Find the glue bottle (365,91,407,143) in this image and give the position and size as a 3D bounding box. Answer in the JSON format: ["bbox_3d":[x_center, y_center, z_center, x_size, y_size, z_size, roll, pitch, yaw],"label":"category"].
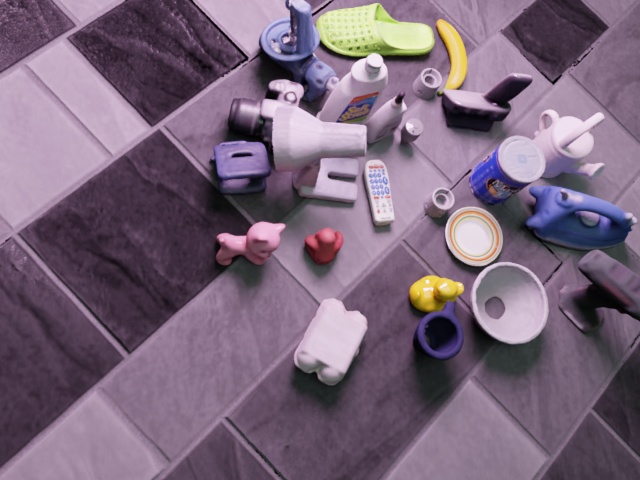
[{"bbox_3d":[0.144,-0.259,1.177,0.078,0.173,0.037,-25,81,-17],"label":"glue bottle"}]

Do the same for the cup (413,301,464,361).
[{"bbox_3d":[0.223,0.177,1.112,0.092,0.095,0.118,24,71,-4],"label":"cup"}]

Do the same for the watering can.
[{"bbox_3d":[0.544,-0.210,1.239,0.173,0.194,0.101,37,70,0],"label":"watering can"}]

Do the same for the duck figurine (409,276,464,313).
[{"bbox_3d":[0.235,0.103,1.140,0.105,0.086,0.077,-5,75,-13],"label":"duck figurine"}]

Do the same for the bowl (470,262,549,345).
[{"bbox_3d":[0.372,0.133,1.168,0.167,0.074,0.167,3,74,-11],"label":"bowl"}]

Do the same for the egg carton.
[{"bbox_3d":[0.023,0.191,1.078,0.107,0.069,0.150,29,71,-3],"label":"egg carton"}]

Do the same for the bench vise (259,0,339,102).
[{"bbox_3d":[-0.025,-0.398,1.155,0.207,0.219,0.121,29,71,-3],"label":"bench vise"}]

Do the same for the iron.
[{"bbox_3d":[0.582,-0.051,1.230,0.258,0.141,0.119,15,72,-8],"label":"iron"}]

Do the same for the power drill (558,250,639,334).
[{"bbox_3d":[0.587,0.126,1.146,0.229,0.208,0.076,46,71,3],"label":"power drill"}]

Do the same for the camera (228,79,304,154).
[{"bbox_3d":[-0.111,-0.262,1.161,0.137,0.100,0.143,12,72,-9],"label":"camera"}]

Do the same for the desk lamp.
[{"bbox_3d":[-0.001,-0.166,1.097,0.203,0.213,0.118,6,73,-10],"label":"desk lamp"}]

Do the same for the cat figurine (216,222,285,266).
[{"bbox_3d":[-0.130,0.003,1.072,0.128,0.117,0.067,-2,75,-13],"label":"cat figurine"}]

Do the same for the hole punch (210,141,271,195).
[{"bbox_3d":[-0.156,-0.150,1.124,0.109,0.091,0.101,-7,76,-14],"label":"hole punch"}]

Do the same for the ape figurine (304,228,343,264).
[{"bbox_3d":[0.010,0.004,1.116,0.078,0.092,0.076,11,72,-9],"label":"ape figurine"}]

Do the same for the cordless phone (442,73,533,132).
[{"bbox_3d":[0.357,-0.318,1.234,0.148,0.185,0.094,1,74,-12],"label":"cordless phone"}]
